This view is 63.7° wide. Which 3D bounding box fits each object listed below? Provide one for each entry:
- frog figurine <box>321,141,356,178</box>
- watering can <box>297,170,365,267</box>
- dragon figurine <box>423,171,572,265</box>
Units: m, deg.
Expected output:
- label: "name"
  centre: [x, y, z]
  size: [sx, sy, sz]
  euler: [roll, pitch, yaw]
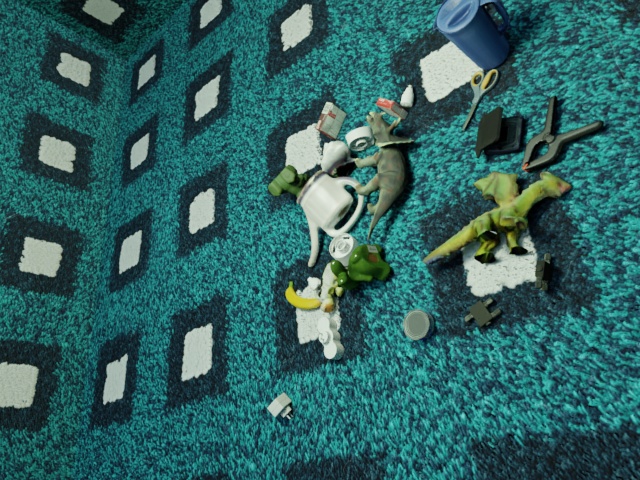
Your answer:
- label: "frog figurine"
  centre: [0.047, -0.301, 1.841]
  size: [0.162, 0.123, 0.134]
  euler: [58, 142, 30]
- label: "watering can"
  centre: [0.005, -0.090, 1.781]
  size: [0.226, 0.104, 0.343]
  euler: [46, 110, 18]
- label: "dragon figurine"
  centre: [0.459, -0.075, 1.385]
  size: [0.407, 0.120, 0.248]
  euler: [-16, 46, 37]
